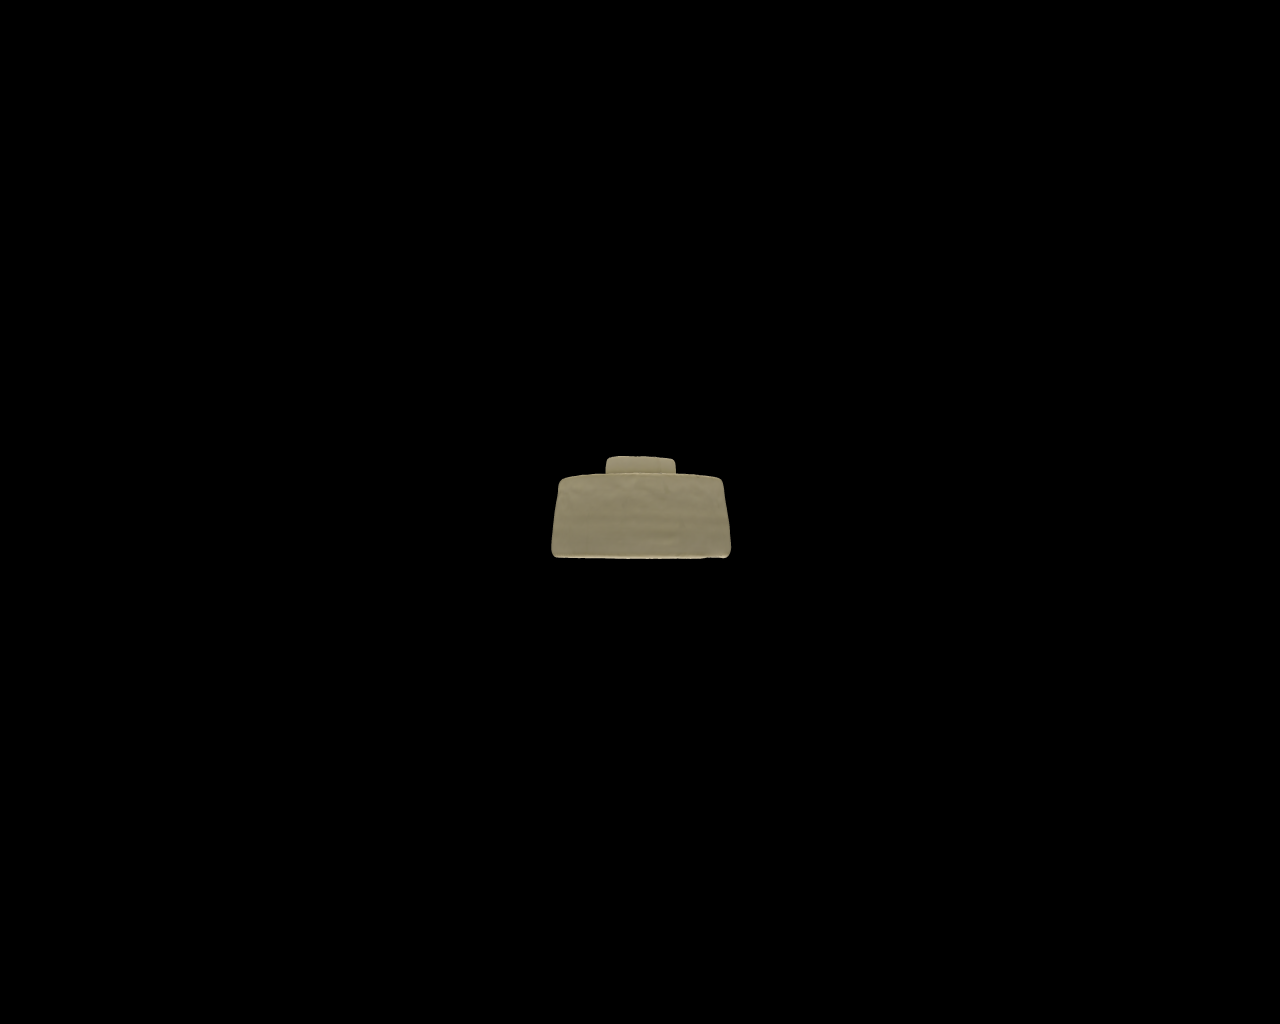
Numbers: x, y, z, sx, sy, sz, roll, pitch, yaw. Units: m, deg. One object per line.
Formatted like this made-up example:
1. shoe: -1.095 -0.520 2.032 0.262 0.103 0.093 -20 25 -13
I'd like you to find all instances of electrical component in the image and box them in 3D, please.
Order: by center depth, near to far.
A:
1. electrical component: 0.001 -0.003 0.650 0.108 0.060 0.108 0 -2 0
